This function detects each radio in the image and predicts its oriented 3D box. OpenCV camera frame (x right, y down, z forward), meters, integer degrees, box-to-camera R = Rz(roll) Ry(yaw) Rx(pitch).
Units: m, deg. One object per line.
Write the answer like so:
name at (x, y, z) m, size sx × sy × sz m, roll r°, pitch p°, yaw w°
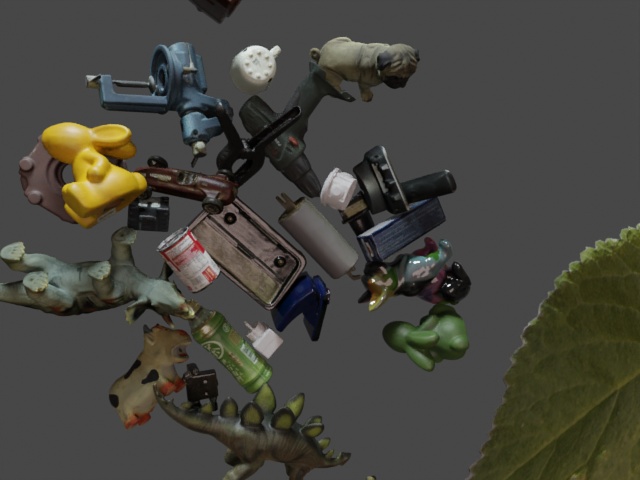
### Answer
radio at (-0.145, 0.017, 1.052) m, size 0.229 × 0.073 × 0.131 m, roll 42°, pitch 82°, yaw -16°

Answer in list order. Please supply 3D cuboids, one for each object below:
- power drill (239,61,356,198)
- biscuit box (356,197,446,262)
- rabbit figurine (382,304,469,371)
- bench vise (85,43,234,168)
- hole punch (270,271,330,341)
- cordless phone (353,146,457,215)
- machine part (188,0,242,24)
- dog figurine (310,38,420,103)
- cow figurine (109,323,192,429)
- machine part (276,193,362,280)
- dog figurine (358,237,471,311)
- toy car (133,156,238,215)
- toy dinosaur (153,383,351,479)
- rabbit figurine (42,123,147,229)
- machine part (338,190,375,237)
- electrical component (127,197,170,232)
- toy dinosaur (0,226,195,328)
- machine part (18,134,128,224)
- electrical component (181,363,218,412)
power drill at (-0.026, -0.223, 1.050) m, size 0.232 × 0.086 × 0.207 m, roll 42°, pitch 108°, yaw -10°
biscuit box at (0.174, -0.024, 1.126) m, size 0.203 × 0.059 × 0.062 m, roll -29°, pitch 100°, yaw -28°
rabbit figurine at (0.222, 0.219, 1.156) m, size 0.170 × 0.159 × 0.121 m, roll 0°, pitch 105°, yaw -2°
bench vise at (-0.284, -0.248, 0.953) m, size 0.240 × 0.129 × 0.223 m, roll -5°, pitch 89°, yaw -34°
hole punch at (-0.040, 0.126, 1.068) m, size 0.092 × 0.142 × 0.115 m, roll 14°, pitch 102°, yaw -13°
cordless phone at (0.172, -0.130, 1.077) m, size 0.089 × 0.184 × 0.146 m, roll -35°, pitch 106°, yaw -44°
machine part at (-0.142, -0.492, 0.943) m, size 0.087 × 0.201 × 0.201 m, roll 33°, pitch 84°, yaw -19°
dog figurine at (0.081, -0.345, 1.030) m, size 0.172 × 0.191 × 0.121 m, roll 3°, pitch 94°, yaw -16°
cow figurine at (-0.317, 0.243, 1.009) m, size 0.195 × 0.085 × 0.127 m, roll -45°, pitch 79°, yaw 4°
machine part at (-0.002, -0.003, 1.093) m, size 0.079 × 0.079 × 0.243 m, roll -46°, pitch 106°, yaw -8°
dog figurine at (0.192, 0.098, 1.149) m, size 0.219 × 0.108 × 0.191 m, roll -34°, pitch 106°, yaw -7°
toy car at (-0.249, -0.105, 0.976) m, size 0.202 × 0.053 × 0.089 m, roll 14°, pitch 55°, yaw 6°
toy dinosaur at (-0.120, 0.381, 1.046) m, size 0.471 × 0.105 × 0.198 m, roll 21°, pitch 102°, yaw -29°
rabbit figurine at (-0.382, -0.130, 0.895) m, size 0.162 × 0.122 × 0.173 m, roll -40°, pitch 87°, yaw -15°
machine part at (0.093, -0.028, 1.141) m, size 0.084 × 0.039 × 0.138 m, roll -35°, pitch 102°, yaw -20°
electrical component at (-0.308, -0.043, 0.971) m, size 0.075 × 0.119 × 0.047 m, roll 2°, pitch 114°, yaw -20°
toy dinosaur at (-0.419, 0.084, 0.948) m, size 0.405 × 0.131 × 0.192 m, roll -2°, pitch 140°, yaw -1°
machine part at (-0.438, -0.116, 0.962) m, size 0.179 × 0.056 × 0.179 m, roll -2°, pitch 95°, yaw -18°
electrical component at (-0.240, 0.294, 1.062) m, size 0.078 × 0.045 × 0.102 m, roll 0°, pitch 95°, yaw -16°
